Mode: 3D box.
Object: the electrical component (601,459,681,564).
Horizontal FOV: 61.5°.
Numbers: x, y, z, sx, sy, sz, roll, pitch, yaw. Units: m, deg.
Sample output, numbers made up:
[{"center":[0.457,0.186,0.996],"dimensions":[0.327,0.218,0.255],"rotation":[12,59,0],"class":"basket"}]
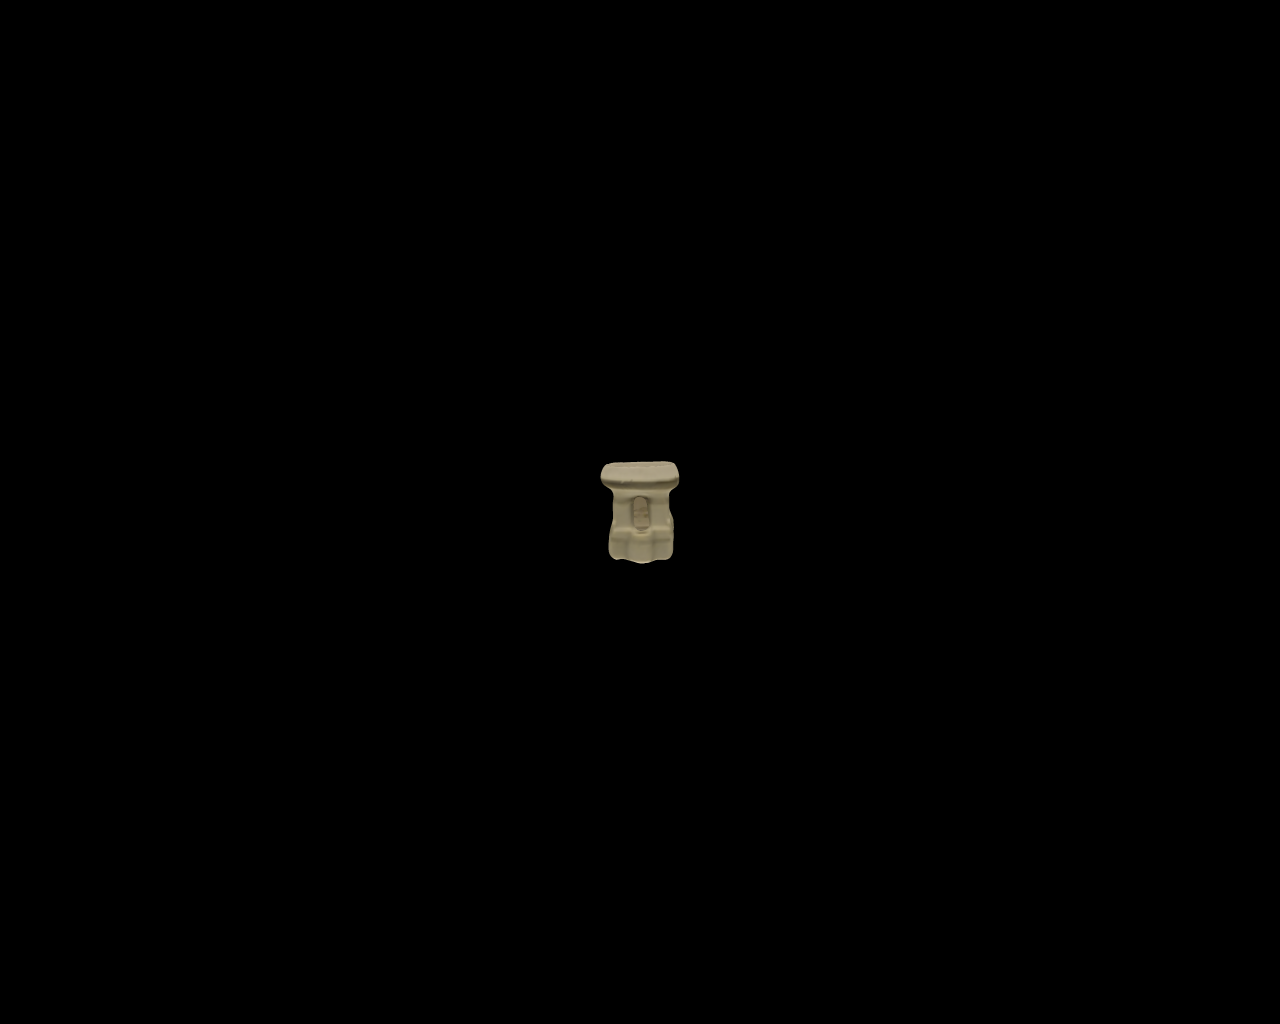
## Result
[{"center":[0.001,-0.003,0.650],"dimensions":[0.048,0.055,0.066],"rotation":[0,9,0],"class":"electrical component"}]
